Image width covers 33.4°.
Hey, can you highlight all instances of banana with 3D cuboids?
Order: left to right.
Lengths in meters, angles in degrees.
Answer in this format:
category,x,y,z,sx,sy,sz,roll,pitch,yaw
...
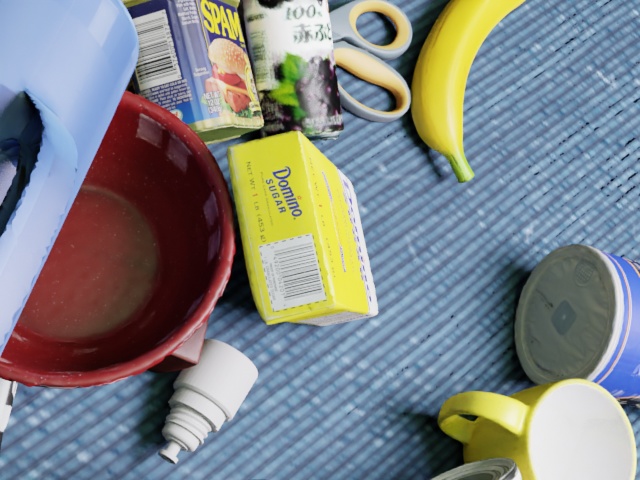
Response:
category,x,y,z,sx,sy,sz,roll,pitch,yaw
banana,0.108,-0.138,0.780,0.069,0.037,0.197,38,63,-33

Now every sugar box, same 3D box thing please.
category,x,y,z,sx,sy,sz,roll,pitch,yaw
sugar box,-0.004,0.001,0.610,0.048,0.176,0.093,-12,84,11

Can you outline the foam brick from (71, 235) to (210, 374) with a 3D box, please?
category,x,y,z,sx,sy,sz,roll,pitch,yaw
foam brick,-0.107,0.038,0.607,0.078,0.051,0.053,23,66,-24

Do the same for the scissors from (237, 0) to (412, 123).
category,x,y,z,sx,sy,sz,roll,pitch,yaw
scissors,-0.013,-0.156,0.724,0.201,0.016,0.096,35,66,-19

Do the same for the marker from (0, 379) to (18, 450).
category,x,y,z,sx,sy,sz,roll,pitch,yaw
marker,-0.172,0.071,0.581,0.020,0.020,0.121,19,70,-25

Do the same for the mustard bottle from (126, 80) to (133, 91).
category,x,y,z,sx,sy,sz,roll,pitch,yaw
mustard bottle,-0.175,-0.089,0.580,0.191,0.058,0.096,-14,99,-45

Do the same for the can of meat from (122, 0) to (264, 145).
category,x,y,z,sx,sy,sz,roll,pitch,yaw
can of meat,-0.075,-0.101,0.630,0.102,0.057,0.084,-19,96,-76

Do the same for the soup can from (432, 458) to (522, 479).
category,x,y,z,sx,sy,sz,roll,pitch,yaw
soup can,0.102,0.189,0.630,0.068,0.069,0.102,-21,91,-31

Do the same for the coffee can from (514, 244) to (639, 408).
category,x,y,z,sx,sy,sz,roll,pitch,yaw
coffee can,0.225,0.067,0.756,0.140,0.103,0.103,14,72,-27

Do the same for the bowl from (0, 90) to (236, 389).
category,x,y,z,sx,sy,sz,roll,pitch,yaw
bowl,-0.125,0.002,0.545,0.162,0.055,0.162,3,69,-8

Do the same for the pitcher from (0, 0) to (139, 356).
category,x,y,z,sx,sy,sz,roll,pitch,yaw
pitcher,-0.163,-0.015,0.441,0.149,0.145,0.242,21,64,3
